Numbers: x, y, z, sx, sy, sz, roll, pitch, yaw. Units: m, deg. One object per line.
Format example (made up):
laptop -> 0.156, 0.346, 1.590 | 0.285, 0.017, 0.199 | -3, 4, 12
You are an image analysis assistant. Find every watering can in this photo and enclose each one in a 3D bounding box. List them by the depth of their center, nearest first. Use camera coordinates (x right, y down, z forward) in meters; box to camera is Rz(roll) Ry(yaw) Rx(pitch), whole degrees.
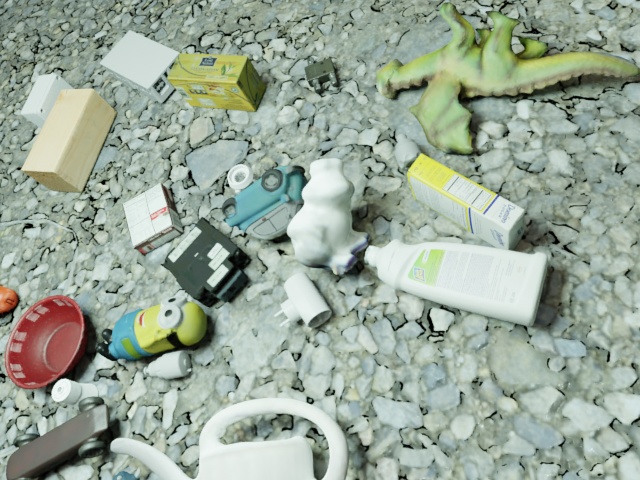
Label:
watering can -> -0.124, 0.337, 0.679 | 0.346, 0.102, 0.229 | -14, 62, 12

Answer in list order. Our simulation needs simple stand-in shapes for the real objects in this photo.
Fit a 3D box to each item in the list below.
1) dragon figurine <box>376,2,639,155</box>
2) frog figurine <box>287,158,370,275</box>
dragon figurine -> 0.268, -0.251, 0.864 | 0.414, 0.121, 0.242 | 30, 95, 31
frog figurine -> 0.002, -0.040, 0.792 | 0.139, 0.158, 0.122 | -35, 19, -37
